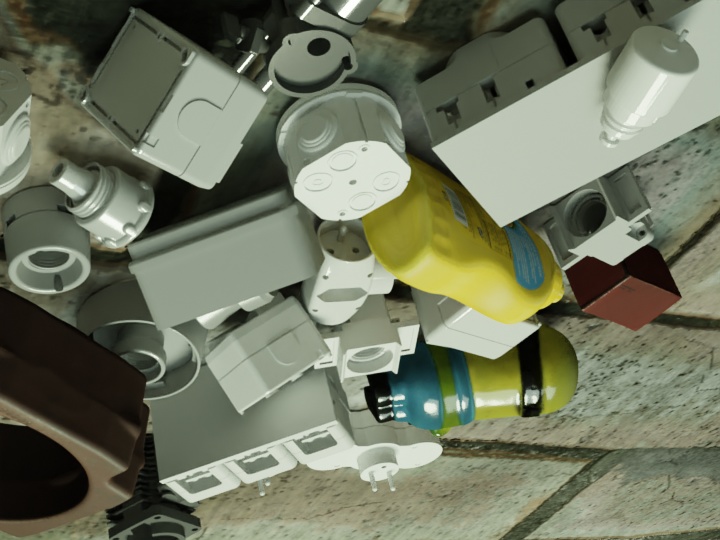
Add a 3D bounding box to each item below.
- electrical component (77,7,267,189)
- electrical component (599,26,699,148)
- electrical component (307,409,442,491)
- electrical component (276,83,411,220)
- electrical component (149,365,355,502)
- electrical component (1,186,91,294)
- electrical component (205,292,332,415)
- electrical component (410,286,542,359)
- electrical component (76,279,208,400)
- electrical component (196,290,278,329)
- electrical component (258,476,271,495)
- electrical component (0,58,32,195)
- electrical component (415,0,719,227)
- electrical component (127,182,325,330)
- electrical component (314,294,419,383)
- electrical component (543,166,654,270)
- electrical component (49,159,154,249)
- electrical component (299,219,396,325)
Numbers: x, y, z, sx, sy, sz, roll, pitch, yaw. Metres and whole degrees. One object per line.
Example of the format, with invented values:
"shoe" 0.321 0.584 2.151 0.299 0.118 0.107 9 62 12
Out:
"electrical component" -0.102 -0.093 0.580 0.061 0.096 0.061 26 99 -44
"electrical component" 0.156 -0.099 0.601 0.040 0.040 0.078 -1 143 -20
"electrical component" 0.014 0.174 1.012 0.138 0.073 0.052 4 141 -25
"electrical component" -0.010 -0.073 0.674 0.080 0.051 0.080 -10 145 -7
"electrical component" -0.089 0.121 0.883 0.150 0.089 0.061 -20 145 7
"electrical component" -0.199 -0.018 0.684 0.055 0.047 0.055 -10 145 -7
"electrical component" -0.075 0.063 0.812 0.062 0.061 0.096 -32 177 -27
"electrical component" 0.092 0.029 0.847 0.096 0.061 0.061 18 134 -38
"electrical component" -0.161 0.049 0.799 0.099 0.064 0.099 -2 135 -2
"electrical component" -0.092 0.012 0.768 0.055 0.045 0.045 -25 144 13
"electrical component" -0.090 0.159 0.948 0.047 0.076 0.065 1 142 -22
"electrical component" -0.213 -0.078 0.566 0.080 0.080 0.051 1 137 -23
"electrical component" 0.140 -0.115 0.665 0.186 0.060 0.105 -27 144 17
"electrical component" -0.086 -0.011 0.699 0.113 0.057 0.078 -19 -172 6
"electrical component" 0.002 0.047 0.837 0.081 0.063 0.042 -8 146 -11
"electrical component" 0.184 -0.035 0.811 0.081 0.042 0.064 -37 142 30
"electrical component" -0.162 -0.046 0.663 0.048 0.048 0.062 -32 135 23
"electrical component" 0.000 0.000 0.788 0.079 0.043 0.077 -3 143 -18
